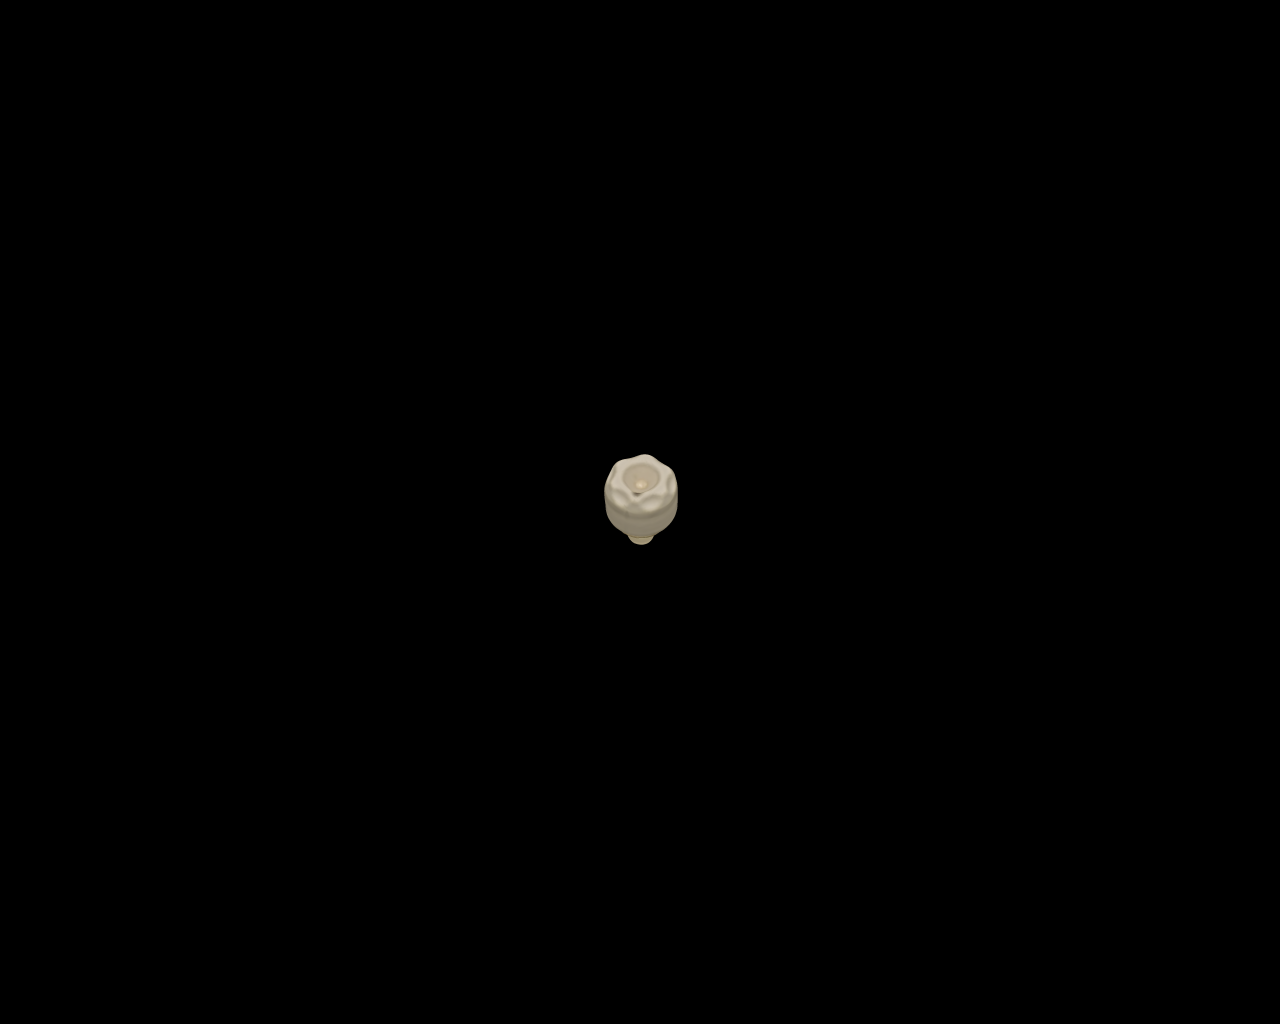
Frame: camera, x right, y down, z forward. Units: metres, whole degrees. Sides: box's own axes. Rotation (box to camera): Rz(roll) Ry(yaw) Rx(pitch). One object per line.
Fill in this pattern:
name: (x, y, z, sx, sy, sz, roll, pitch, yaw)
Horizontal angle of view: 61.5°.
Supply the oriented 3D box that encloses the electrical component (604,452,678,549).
electrical component: (0.001, -0.003, 0.650, 0.043, 0.043, 0.062, 0, -38, 0)
